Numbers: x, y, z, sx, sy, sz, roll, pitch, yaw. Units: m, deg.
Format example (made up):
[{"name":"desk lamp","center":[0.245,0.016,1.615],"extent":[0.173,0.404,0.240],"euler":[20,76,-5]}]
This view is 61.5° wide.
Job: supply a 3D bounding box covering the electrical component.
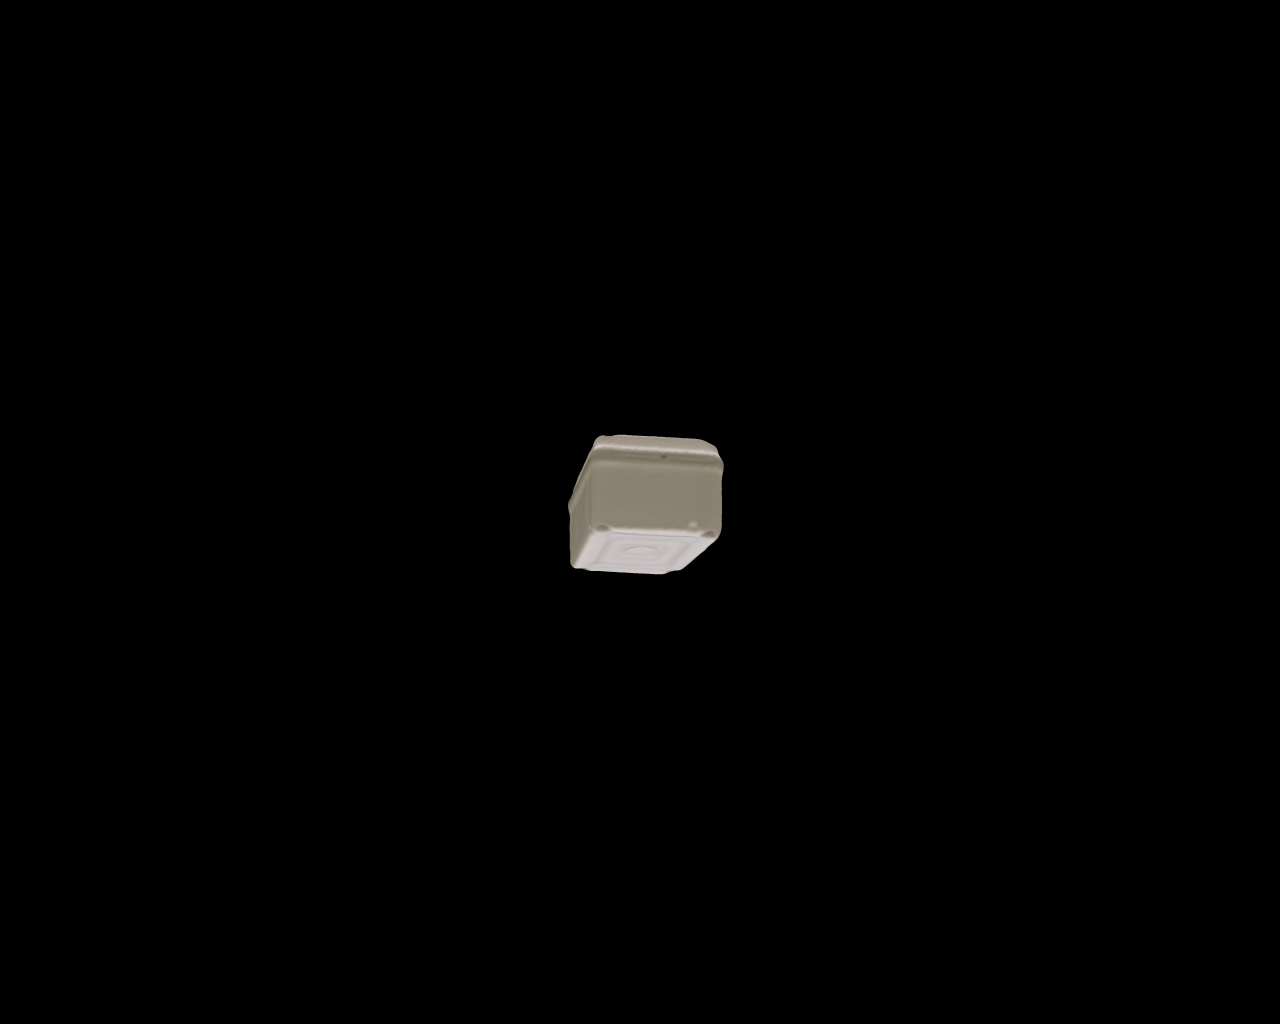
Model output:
[{"name":"electrical component","center":[0.001,-0.003,0.650],"extent":[0.078,0.057,0.113],"euler":[3,-16,-11]}]
